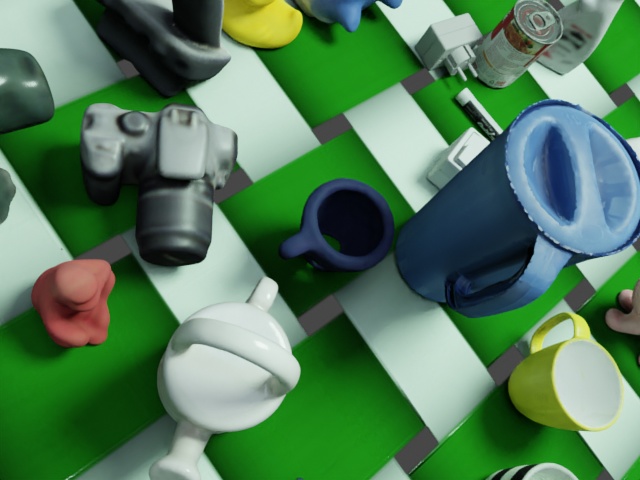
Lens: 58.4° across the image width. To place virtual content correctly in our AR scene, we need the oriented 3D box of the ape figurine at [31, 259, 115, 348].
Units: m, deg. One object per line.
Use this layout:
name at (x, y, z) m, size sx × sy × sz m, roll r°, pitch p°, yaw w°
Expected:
ape figurine at (-0.206, 0.046, 0.483) m, size 0.076 × 0.092 × 0.078 m, roll 38°, pitch 65°, yaw -3°

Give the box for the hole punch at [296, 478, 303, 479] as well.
hole punch at (-0.016, 0.266, 0.471) m, size 0.101 × 0.091 × 0.108 m, roll -18°, pitch 78°, yaw -23°

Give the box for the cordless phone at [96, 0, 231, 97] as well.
cordless phone at (-0.148, -0.241, 0.549) m, size 0.147 × 0.184 × 0.094 m, roll 39°, pitch 65°, yaw -2°

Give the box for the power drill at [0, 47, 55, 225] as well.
power drill at (-0.312, -0.062, 0.420) m, size 0.230 × 0.208 × 0.075 m, roll -26°, pitch 81°, yaw -24°

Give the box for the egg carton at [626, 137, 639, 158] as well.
egg carton at (0.379, -0.072, 0.731) m, size 0.150 × 0.069 × 0.107 m, roll -16°, pitch 78°, yaw -23°

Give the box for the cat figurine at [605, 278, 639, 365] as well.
cat figurine at (0.399, 0.086, 0.657) m, size 0.067 × 0.117 × 0.128 m, roll -40°, pitch 87°, yaw -25°

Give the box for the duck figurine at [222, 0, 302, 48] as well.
duck figurine at (-0.065, -0.271, 0.642) m, size 0.105 × 0.086 × 0.077 m, roll 20°, pitch 67°, yaw -11°

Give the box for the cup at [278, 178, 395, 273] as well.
cup at (0.005, 0.002, 0.567) m, size 0.118 × 0.094 × 0.091 m, roll -24°, pitch 80°, yaw -24°

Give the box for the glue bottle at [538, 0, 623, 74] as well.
glue bottle at (0.346, -0.286, 0.736) m, size 0.078 × 0.173 × 0.037 m, roll 24°, pitch 66°, yaw -9°

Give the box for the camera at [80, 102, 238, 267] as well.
camera at (-0.149, -0.051, 0.530) m, size 0.143 × 0.100 × 0.137 m, roll 4°, pitch 71°, yaw -17°

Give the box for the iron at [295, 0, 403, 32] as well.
iron at (0.001, -0.382, 0.671) m, size 0.119 × 0.141 × 0.258 m, roll -37°, pitch 86°, yaw -25°

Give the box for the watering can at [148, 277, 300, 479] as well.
watering can at (-0.074, 0.107, 0.450) m, size 0.101 × 0.193 × 0.173 m, roll 7°, pitch 70°, yaw -16°
